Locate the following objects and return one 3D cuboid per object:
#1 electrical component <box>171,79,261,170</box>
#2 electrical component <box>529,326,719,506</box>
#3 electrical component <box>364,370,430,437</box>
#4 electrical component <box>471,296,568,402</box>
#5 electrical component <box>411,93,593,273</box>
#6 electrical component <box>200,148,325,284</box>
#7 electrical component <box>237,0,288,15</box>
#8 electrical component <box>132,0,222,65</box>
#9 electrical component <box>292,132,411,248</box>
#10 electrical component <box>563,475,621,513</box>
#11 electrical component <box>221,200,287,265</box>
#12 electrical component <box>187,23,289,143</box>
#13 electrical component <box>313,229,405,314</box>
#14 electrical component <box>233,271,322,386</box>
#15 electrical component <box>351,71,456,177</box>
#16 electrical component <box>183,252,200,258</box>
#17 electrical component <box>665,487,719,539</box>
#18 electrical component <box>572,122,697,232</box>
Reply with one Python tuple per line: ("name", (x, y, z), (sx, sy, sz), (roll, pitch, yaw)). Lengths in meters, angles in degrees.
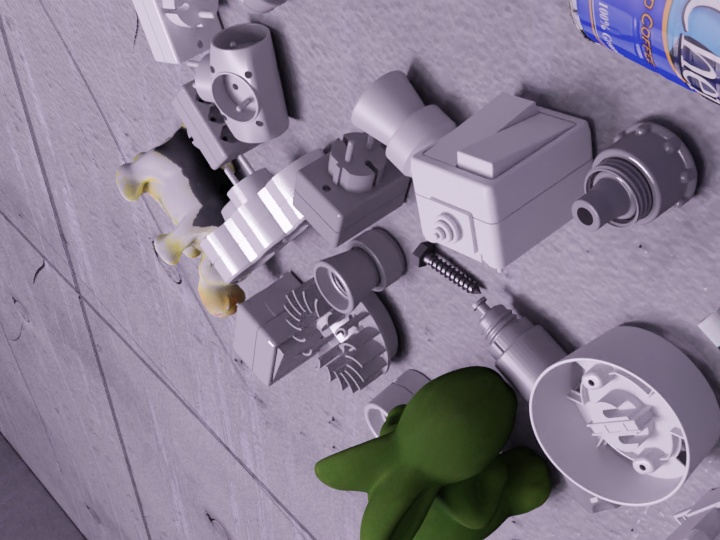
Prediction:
("electrical component", (-0.117, -0.118, 0.870), (0.065, 0.047, 0.077), (58, 155, -3))
("electrical component", (0.155, 0.084, 0.625), (0.099, 0.064, 0.099), (40, 149, 30))
("electrical component", (0.037, 0.117, 0.874), (0.055, 0.047, 0.055), (39, 148, 30))
("electrical component", (0.103, 0.049, 0.699), (0.078, 0.040, 0.040), (48, 152, 15))
("electrical component", (0.073, -0.048, 0.580), (0.062, 0.096, 0.061), (27, 141, 44))
("electrical component", (-0.077, -0.053, 0.826), (0.138, 0.052, 0.073), (-37, 87, 36))
("electrical component", (-0.059, -0.191, 0.709), (0.061, 0.035, 0.035), (-3, 117, 57))
("electrical component", (-0.131, -0.201, 0.804), (0.076, 0.047, 0.083), (19, 135, 50))
("electrical component", (-0.003, -0.066, 0.719), (0.047, 0.066, 0.076), (46, 152, 20))
("electrical component", (0.150, 0.122, 0.698), (0.043, 0.043, 0.062), (-10, 109, 61))
("electrical component", (-0.083, -0.042, 0.900), (0.055, 0.048, 0.066), (48, 153, -1))
("electrical component", (-0.096, -0.141, 0.800), (0.079, 0.044, 0.077), (14, 134, 28))
("electrical component", (0.000, 0.000, 0.797), (0.045, 0.055, 0.045), (39, 148, 30))
("electrical component", (-0.072, 0.060, 0.975), (0.061, 0.062, 0.096), (46, 151, 20))
("electrical component", (0.029, -0.089, 0.665), (0.055, 0.045, 0.045), (47, 152, 17))
("electrical component", (-0.156, -0.032, 1.034), (0.043, 0.043, 0.062), (55, 154, 3))
("electrical component", (0.208, 0.156, 0.617), (0.042, 0.064, 0.081), (50, 152, 10))
("electrical component", (0.131, -0.041, 0.530), (0.048, 0.062, 0.048), (39, 148, 30))
